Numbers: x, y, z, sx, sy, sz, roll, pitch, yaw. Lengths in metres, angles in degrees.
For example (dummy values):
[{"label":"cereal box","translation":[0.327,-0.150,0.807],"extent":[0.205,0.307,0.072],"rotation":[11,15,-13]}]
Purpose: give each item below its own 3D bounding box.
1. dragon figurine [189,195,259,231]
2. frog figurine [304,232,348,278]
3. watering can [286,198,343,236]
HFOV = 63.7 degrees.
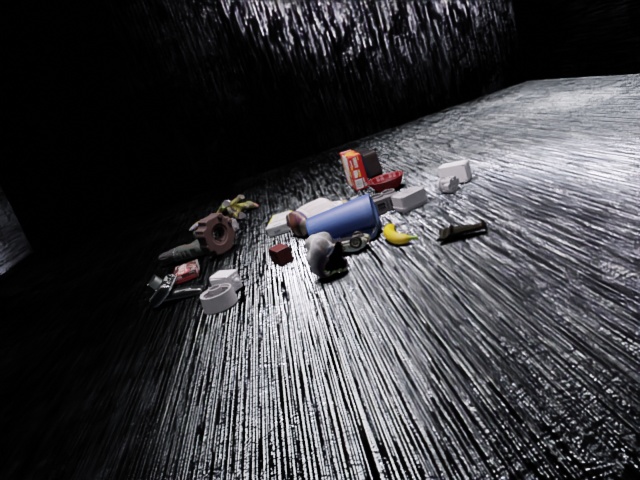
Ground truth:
[{"label":"dragon figurine","translation":[-0.499,-0.122,2.655],"extent":[0.414,0.122,0.240],"rotation":[-24,0,-23]},{"label":"frog figurine","translation":[-0.001,0.033,1.510],"extent":[0.123,0.135,0.161],"rotation":[-50,43,-6]},{"label":"watering can","translation":[0.006,-0.099,1.965],"extent":[0.227,0.103,0.347],"rotation":[-28,14,-27]}]
